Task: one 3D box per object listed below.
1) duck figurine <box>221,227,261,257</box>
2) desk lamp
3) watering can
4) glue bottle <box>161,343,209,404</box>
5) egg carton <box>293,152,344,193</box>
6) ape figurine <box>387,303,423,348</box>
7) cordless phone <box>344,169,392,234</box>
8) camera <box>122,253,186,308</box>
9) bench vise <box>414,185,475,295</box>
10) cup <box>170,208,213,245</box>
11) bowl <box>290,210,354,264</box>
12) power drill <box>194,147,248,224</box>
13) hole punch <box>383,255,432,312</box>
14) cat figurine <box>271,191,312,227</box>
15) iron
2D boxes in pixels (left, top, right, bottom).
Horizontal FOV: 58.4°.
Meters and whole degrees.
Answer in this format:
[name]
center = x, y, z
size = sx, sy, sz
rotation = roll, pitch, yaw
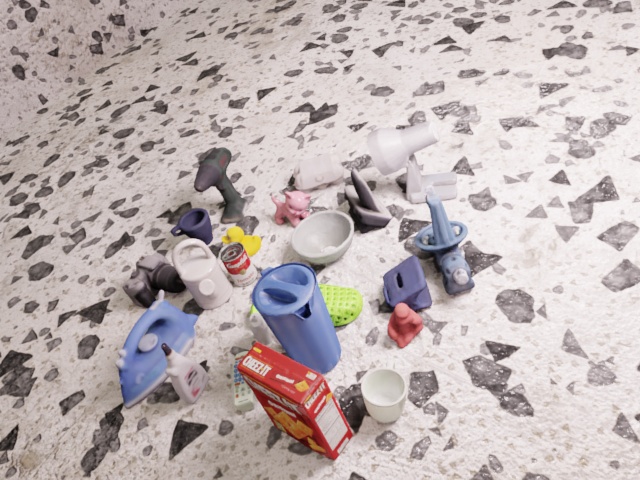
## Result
[duck figurine]
center = -0.216, 0.000, 1.553
size = 0.104, 0.086, 0.077
rotation = -14, 42, 9
[desk lamp]
center = 0.240, -0.207, 1.482
size = 0.202, 0.214, 0.118
rotation = -6, 44, 17
[watering can]
center = -0.293, 0.078, 1.420
size = 0.172, 0.194, 0.101
rotation = 24, 58, 39
[glue bottle]
center = -0.298, 0.276, 1.228
size = 0.037, 0.173, 0.078
rotation = 3, 47, 26
[egg carton]
center = -0.005, -0.195, 1.683
size = 0.150, 0.070, 0.107
rotation = -17, 41, 5
[ape figurine]
center = 0.175, 0.170, 1.203
size = 0.077, 0.092, 0.076
rotation = -10, 43, 13
[cordless phone]
center = 0.108, -0.125, 1.473
size = 0.094, 0.185, 0.147
rotation = -27, 41, -6
[camera]
center = -0.431, 0.104, 1.522
size = 0.136, 0.101, 0.143
rotation = 11, 51, 32
[bench vise]
center = 0.282, -0.004, 1.245
size = 0.121, 0.220, 0.206
rotation = -30, 42, -10
[cup]
center = -0.355, -0.023, 1.628
size = 0.118, 0.095, 0.091
rotation = -27, 41, -6
[bowl]
center = 0.013, 0.005, 1.459
size = 0.167, 0.075, 0.167
rotation = -12, 42, 11
[power drill]
center = -0.284, -0.152, 1.649
size = 0.075, 0.209, 0.229
rotation = -9, 43, 14
[hole punch]
center = 0.188, 0.103, 1.270
size = 0.101, 0.091, 0.108
rotation = -17, 41, 6
[cat figurine]
center = -0.079, -0.097, 1.573
size = 0.127, 0.118, 0.067
rotation = 10, 50, 31
[iron]
center = -0.401, 0.246, 1.327
size = 0.118, 0.142, 0.259
rotation = 7, 49, 29
